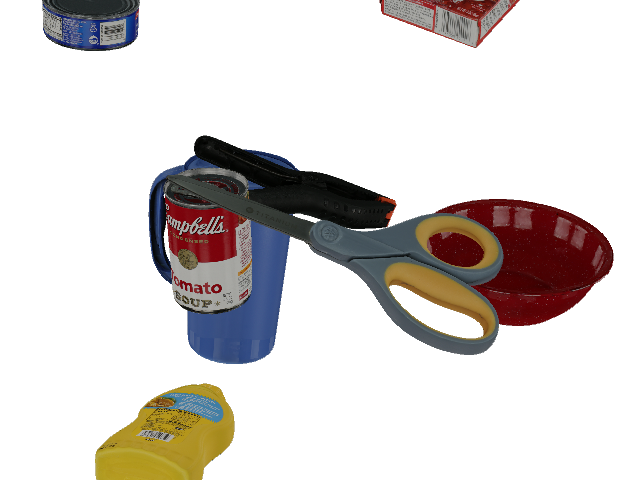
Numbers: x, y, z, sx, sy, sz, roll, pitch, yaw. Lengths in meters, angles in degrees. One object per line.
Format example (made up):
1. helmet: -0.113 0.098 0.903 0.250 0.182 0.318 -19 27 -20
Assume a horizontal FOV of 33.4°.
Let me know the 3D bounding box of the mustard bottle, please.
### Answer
1. mustard bottle: -0.138 0.188 1.049 0.096 0.058 0.191 7 18 14

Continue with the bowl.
1. bowl: 0.160 0.024 0.896 0.162 0.055 0.162 1 29 -1

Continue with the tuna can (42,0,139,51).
1. tuna can: -0.205 -0.201 0.956 0.086 0.034 0.086 5 32 -4

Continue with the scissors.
1. scissors: 0.020 -0.009 0.608 0.202 0.096 0.016 34 -36 10

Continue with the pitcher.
1. pitcher: -0.111 0.020 1.272 0.149 0.243 0.144 21 27 32

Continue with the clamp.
1. clamp: -0.015 -0.044 1.055 0.209 0.036 0.165 15 20 -21

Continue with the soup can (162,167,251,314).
1. soup can: -0.091 0.000 0.871 0.068 0.102 0.068 0 30 0

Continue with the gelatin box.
1. gelatin box: 0.101 -0.193 0.828 0.089 0.030 0.073 26 55 24
